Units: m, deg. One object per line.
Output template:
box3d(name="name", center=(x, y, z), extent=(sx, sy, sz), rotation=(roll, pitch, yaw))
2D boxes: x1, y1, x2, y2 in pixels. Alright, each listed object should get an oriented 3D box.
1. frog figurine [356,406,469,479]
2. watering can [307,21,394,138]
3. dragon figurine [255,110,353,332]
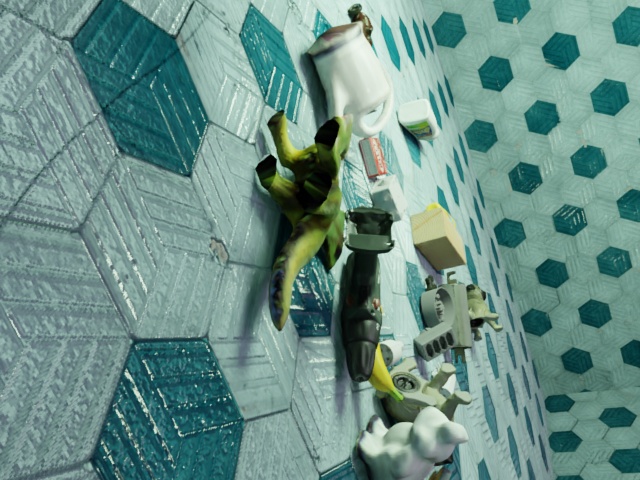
box3d(name="frog figurine", center=(0.147, 0.315, 0.771), extent=(0.136, 0.159, 0.125), rotation=(31, 52, -59))
box3d(name="watering can", center=(0.051, -0.290, 0.989), extent=(0.221, 0.103, 0.355), rotation=(60, 41, -19))
box3d(name="dragon figurine", center=(0.002, -0.038, 0.761), extent=(0.238, 0.122, 0.418), rotation=(53, 40, -55))
